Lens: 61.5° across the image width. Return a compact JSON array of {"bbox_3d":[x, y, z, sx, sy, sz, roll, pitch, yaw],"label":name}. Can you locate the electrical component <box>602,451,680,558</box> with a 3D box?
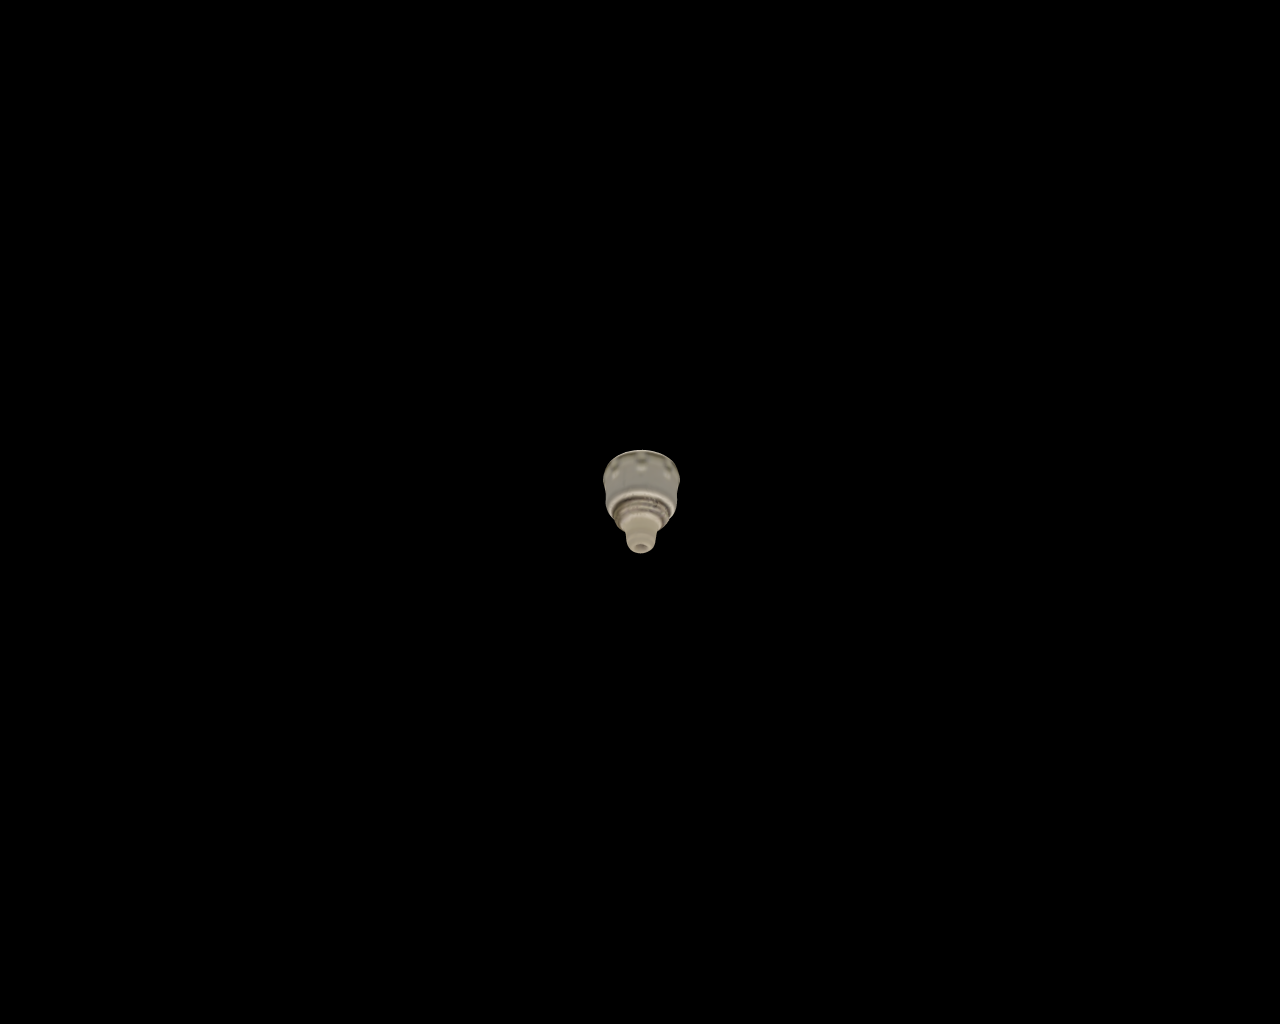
[{"bbox_3d":[0.001,-0.003,0.650,0.048,0.062,0.048,0,-36,0],"label":"electrical component"}]
